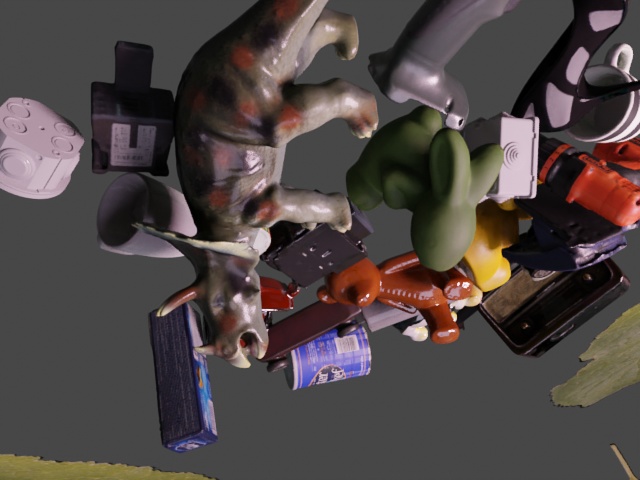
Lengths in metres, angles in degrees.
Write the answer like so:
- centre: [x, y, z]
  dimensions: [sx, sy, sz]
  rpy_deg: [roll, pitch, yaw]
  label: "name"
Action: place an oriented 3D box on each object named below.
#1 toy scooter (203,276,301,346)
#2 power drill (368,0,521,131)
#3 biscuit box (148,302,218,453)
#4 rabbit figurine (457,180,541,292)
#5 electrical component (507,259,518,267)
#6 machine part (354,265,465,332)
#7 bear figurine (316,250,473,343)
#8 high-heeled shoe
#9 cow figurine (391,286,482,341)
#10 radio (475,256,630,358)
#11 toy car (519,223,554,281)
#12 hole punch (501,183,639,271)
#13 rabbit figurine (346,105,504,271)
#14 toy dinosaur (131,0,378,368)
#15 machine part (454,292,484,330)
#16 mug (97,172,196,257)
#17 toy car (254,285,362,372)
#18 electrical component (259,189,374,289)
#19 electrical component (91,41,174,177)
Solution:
- centre: [-0.102, 0.103, 0.802]
  dimensions: [0.135, 0.075, 0.183]
  rpy_deg: [-4, 139, -22]
  label: "toy scooter"
- centre: [0.149, -0.190, 0.448]
  dimensions: [0.232, 0.086, 0.207]
  rpy_deg: [18, 146, -14]
  label: "power drill"
- centre: [-0.196, 0.192, 0.765]
  dimensions: [0.063, 0.203, 0.059]
  rpy_deg: [-19, 148, 4]
  label: "biscuit box"
- centre: [0.242, -0.041, 0.742]
  dimensions: [0.173, 0.122, 0.162]
  rpy_deg: [-33, 136, -2]
  label: "rabbit figurine"
- centre: [0.302, 0.047, 0.946]
  dimensions: [0.094, 0.021, 0.063]
  rpy_deg: [-24, 145, 10]
  label: "electrical component"
- centre: [0.148, 0.087, 0.886]
  dimensions: [0.243, 0.079, 0.079]
  rpy_deg: [-20, 146, 6]
  label: "machine part"
- centre: [0.098, 0.070, 0.776]
  dimensions: [0.196, 0.132, 0.120]
  rpy_deg: [2, 120, -13]
  label: "bear figurine"
- centre: [0.233, -0.211, 0.537]
  dimensions: [0.145, 0.086, 0.248]
  rpy_deg: [-3, 138, 38]
  label: "high-heeled shoe"
- centre: [0.198, 0.112, 0.953]
  dimensions: [0.098, 0.068, 0.167]
  rpy_deg: [26, 129, -39]
  label: "cow figurine"
- centre: [0.400, 0.094, 0.930]
  dimensions: [0.073, 0.131, 0.229]
  rpy_deg: [19, 122, -46]
  label: "radio"
- centre: [0.365, -0.010, 0.846]
  dimensions: [0.056, 0.073, 0.201]
  rpy_deg: [-9, 145, -11]
  label: "toy car"
- centre: [0.300, -0.005, 0.656]
  dimensions: [0.142, 0.116, 0.092]
  rpy_deg: [-16, 130, -31]
  label: "hole punch"
- centre: [0.129, -0.053, 0.594]
  dimensions: [0.121, 0.170, 0.159]
  rpy_deg: [6, 140, -32]
  label: "rabbit figurine"
- centre: [-0.062, -0.090, 0.469]
  dimensions: [0.192, 0.131, 0.404]
  rpy_deg: [-4, 118, -24]
  label: "toy dinosaur"
- centre: [0.304, 0.125, 1.046]
  dimensions: [0.084, 0.039, 0.138]
  rpy_deg: [-3, 142, -34]
  label: "machine part"
- centre: [-0.184, -0.012, 0.595]
  dimensions: [0.109, 0.081, 0.107]
  rpy_deg: [-37, 149, 22]
  label: "mug"
- centre: [-0.024, 0.140, 0.872]
  dimensions: [0.202, 0.089, 0.053]
  rpy_deg: [-30, 165, 15]
  label: "toy car"
- centre: [-0.001, -0.002, 0.703]
  dimensions: [0.134, 0.058, 0.114]
  rpy_deg: [-33, 143, 17]
  label: "electrical component"
- centre: [-0.168, -0.114, 0.486]
  dimensions: [0.075, 0.048, 0.119]
  rpy_deg: [1, 143, -27]
  label: "electrical component"
